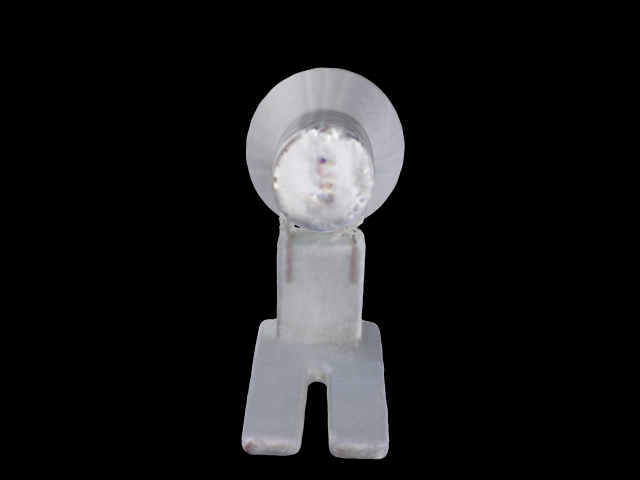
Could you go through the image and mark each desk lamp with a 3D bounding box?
[{"bbox_3d":[0.004,0.001,0.400,0.118,0.214,0.203,0,32,0],"label":"desk lamp"}]
